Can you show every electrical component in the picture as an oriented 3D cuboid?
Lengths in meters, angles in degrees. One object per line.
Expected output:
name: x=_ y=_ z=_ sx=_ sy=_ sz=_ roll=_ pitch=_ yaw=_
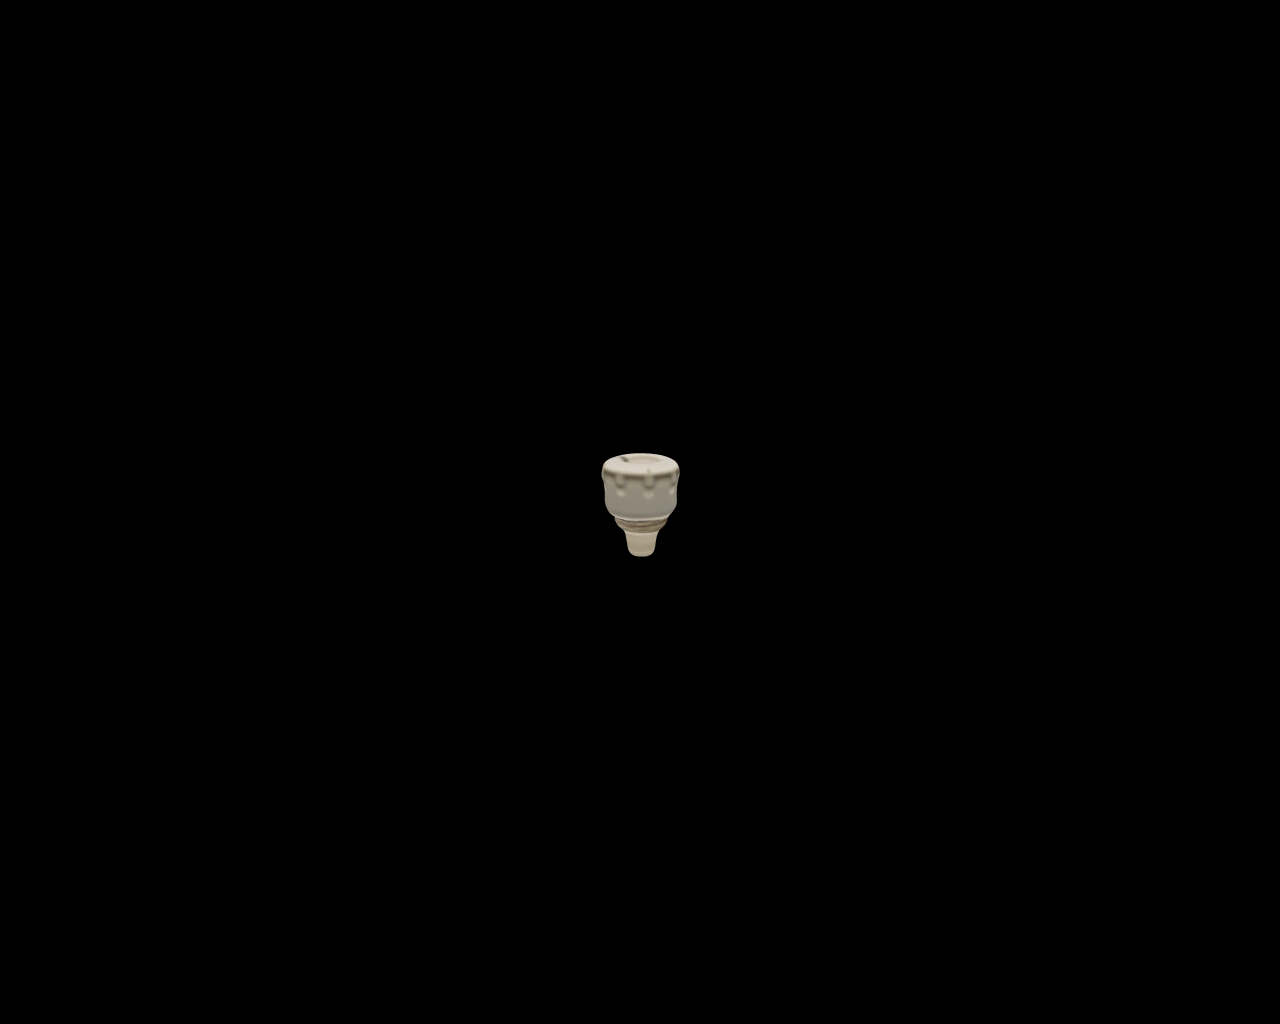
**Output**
electrical component: x=0.001 y=-0.003 z=0.650 sx=0.048 sy=0.062 sz=0.048 roll=0 pitch=16 yaw=0
